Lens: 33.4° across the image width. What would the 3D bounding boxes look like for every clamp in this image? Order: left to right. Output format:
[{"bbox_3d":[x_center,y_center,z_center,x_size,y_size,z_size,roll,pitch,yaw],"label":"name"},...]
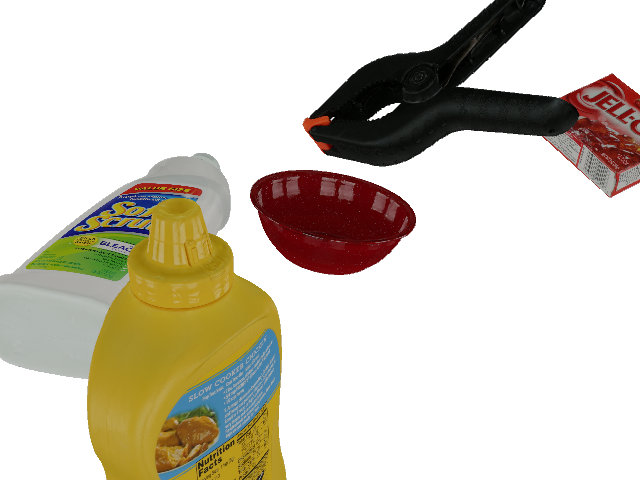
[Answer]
[{"bbox_3d":[0.073,-0.084,0.648,0.172,0.120,0.039,-27,-48,16],"label":"clamp"}]

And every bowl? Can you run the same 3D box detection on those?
[{"bbox_3d":[0.008,-0.012,1.030,0.162,0.055,0.162,9,26,-4],"label":"bowl"}]

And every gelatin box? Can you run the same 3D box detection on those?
[{"bbox_3d":[0.219,-0.081,0.802,0.073,0.030,0.089,-25,52,-19],"label":"gelatin box"}]

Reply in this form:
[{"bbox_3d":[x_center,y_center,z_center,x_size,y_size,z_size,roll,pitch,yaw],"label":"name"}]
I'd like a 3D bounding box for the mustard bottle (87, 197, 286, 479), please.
[{"bbox_3d":[-0.054,0.070,0.448,0.058,0.192,0.096,21,36,30],"label":"mustard bottle"}]

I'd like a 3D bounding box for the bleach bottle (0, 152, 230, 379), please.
[{"bbox_3d":[-0.134,0.000,0.768,0.103,0.068,0.250,8,31,12],"label":"bleach bottle"}]
